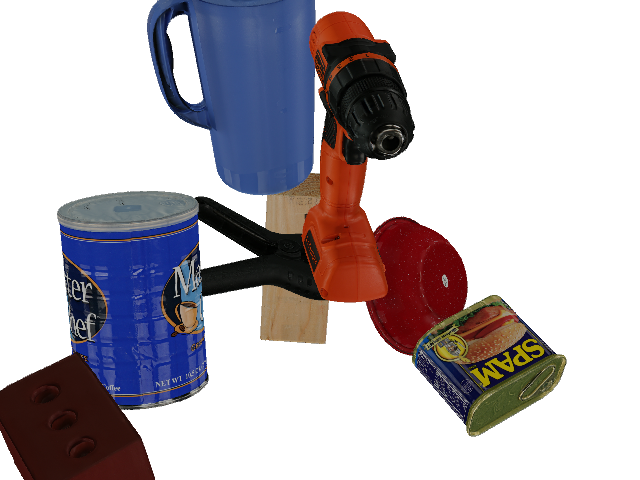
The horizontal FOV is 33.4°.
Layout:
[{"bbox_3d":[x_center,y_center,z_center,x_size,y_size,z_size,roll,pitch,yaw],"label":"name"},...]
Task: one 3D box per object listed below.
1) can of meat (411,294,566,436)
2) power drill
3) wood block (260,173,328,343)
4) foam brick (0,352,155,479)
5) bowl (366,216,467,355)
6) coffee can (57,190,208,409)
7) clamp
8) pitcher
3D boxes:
[{"bbox_3d":[0.141,0.103,0.904,0.102,0.057,0.084,-25,53,-23],"label":"can of meat"},{"bbox_3d":[0.025,-0.051,0.767,0.057,0.188,0.184,-1,32,-9],"label":"power drill"},{"bbox_3d":[-0.030,0.021,1.401,0.090,0.206,0.091,4,24,-2],"label":"wood block"},{"bbox_3d":[-0.123,0.106,0.533,0.052,0.051,0.078,-26,42,-24],"label":"foam brick"},{"bbox_3d":[0.120,0.049,1.217,0.055,0.162,0.161,-10,-7,41],"label":"bowl"},{"bbox_3d":[-0.139,0.042,0.800,0.103,0.140,0.103,-2,15,0],"label":"coffee can"},{"bbox_3d":[-0.041,0.024,1.058,0.210,0.036,0.164,14,31,-2],"label":"clamp"},{"bbox_3d":[-0.076,-0.168,1.104,0.149,0.243,0.144,13,42,19],"label":"pitcher"}]
